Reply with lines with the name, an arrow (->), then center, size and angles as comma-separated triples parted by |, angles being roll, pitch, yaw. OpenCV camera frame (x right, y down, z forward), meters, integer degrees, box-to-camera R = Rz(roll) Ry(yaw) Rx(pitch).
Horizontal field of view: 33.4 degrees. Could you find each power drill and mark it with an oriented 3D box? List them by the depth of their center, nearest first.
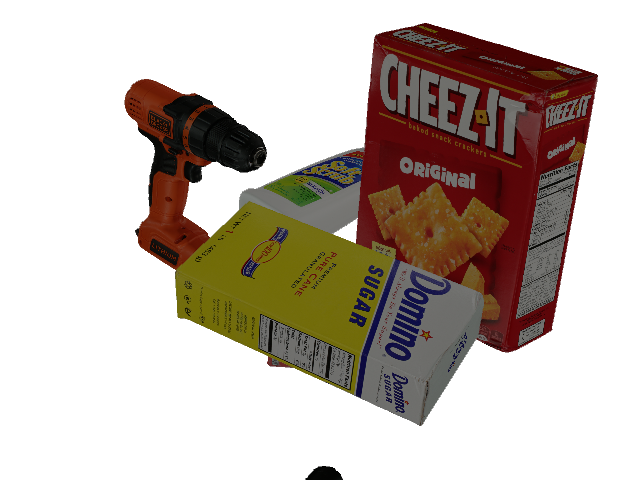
power drill -> -0.129, -0.057, 1.093 | 0.185, 0.188, 0.057 | 30, 38, 34

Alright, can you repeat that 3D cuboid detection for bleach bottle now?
bleach bottle -> 0.026, -0.069, 1.309 | 0.250, 0.068, 0.103 | -31, 45, -33

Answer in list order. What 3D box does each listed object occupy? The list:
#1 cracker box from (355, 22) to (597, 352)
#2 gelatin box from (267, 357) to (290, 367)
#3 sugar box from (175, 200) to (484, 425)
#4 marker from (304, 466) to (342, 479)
cracker box -> 0.110, -0.042, 0.825 | 0.071, 0.214, 0.164 | -22, 36, -40
gelatin box -> -0.006, 0.087, 1.029 | 0.089, 0.073, 0.030 | 5, 15, 10
sugar box -> 0.006, 0.041, 0.675 | 0.176, 0.048, 0.093 | 19, 41, 21
marker -> -0.023, 0.130, 0.460 | 0.020, 0.020, 0.120 | 0, 17, 31
